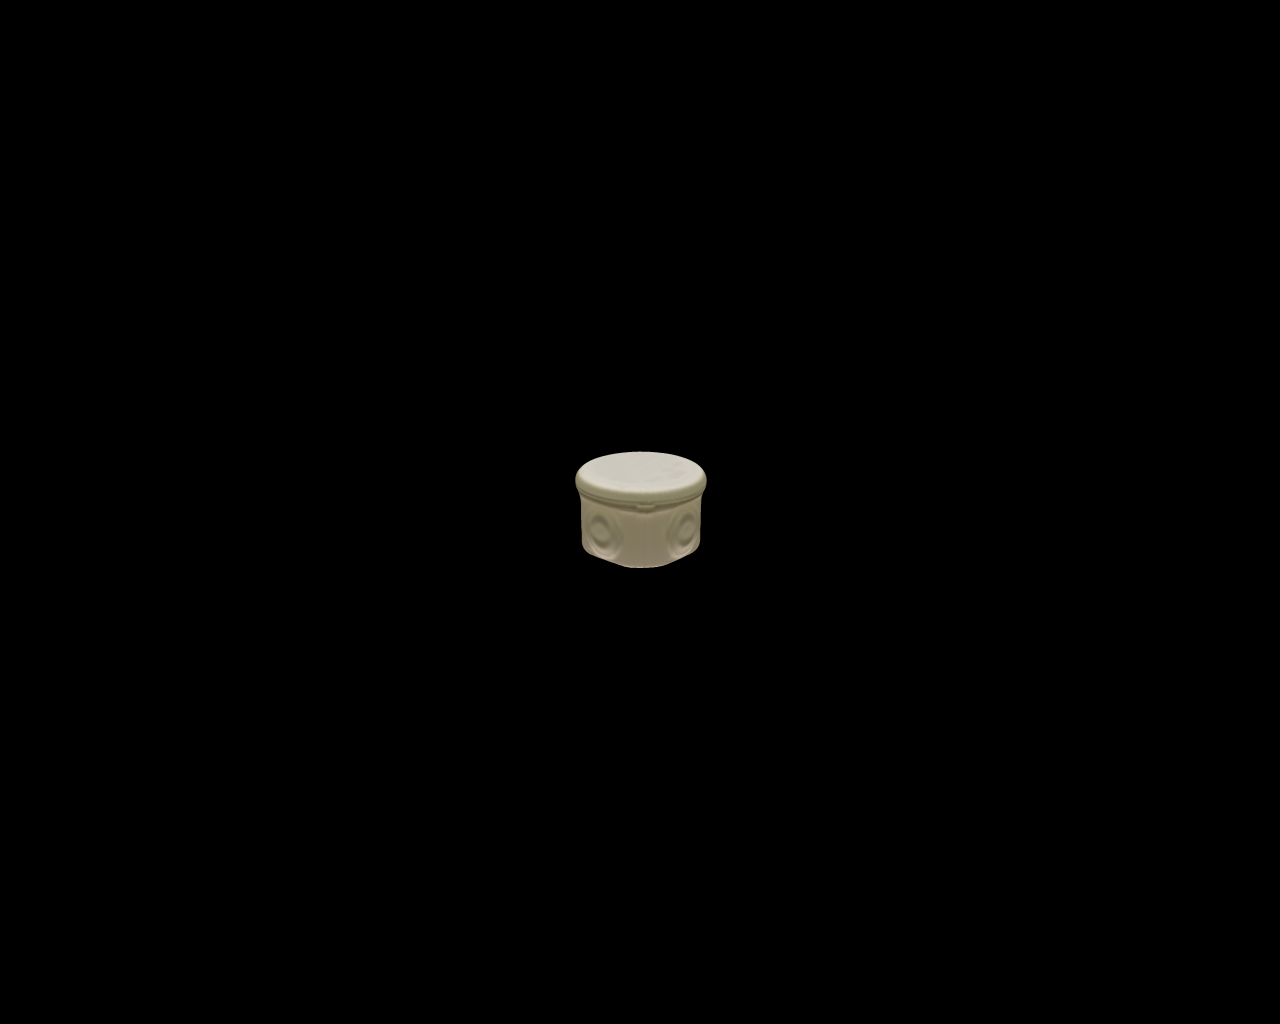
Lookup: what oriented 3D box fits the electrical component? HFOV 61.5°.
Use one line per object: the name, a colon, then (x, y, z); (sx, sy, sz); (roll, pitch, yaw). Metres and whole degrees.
electrical component: (0.001, -0.003, 0.650); (0.080, 0.050, 0.080); (0, 21, 0)
